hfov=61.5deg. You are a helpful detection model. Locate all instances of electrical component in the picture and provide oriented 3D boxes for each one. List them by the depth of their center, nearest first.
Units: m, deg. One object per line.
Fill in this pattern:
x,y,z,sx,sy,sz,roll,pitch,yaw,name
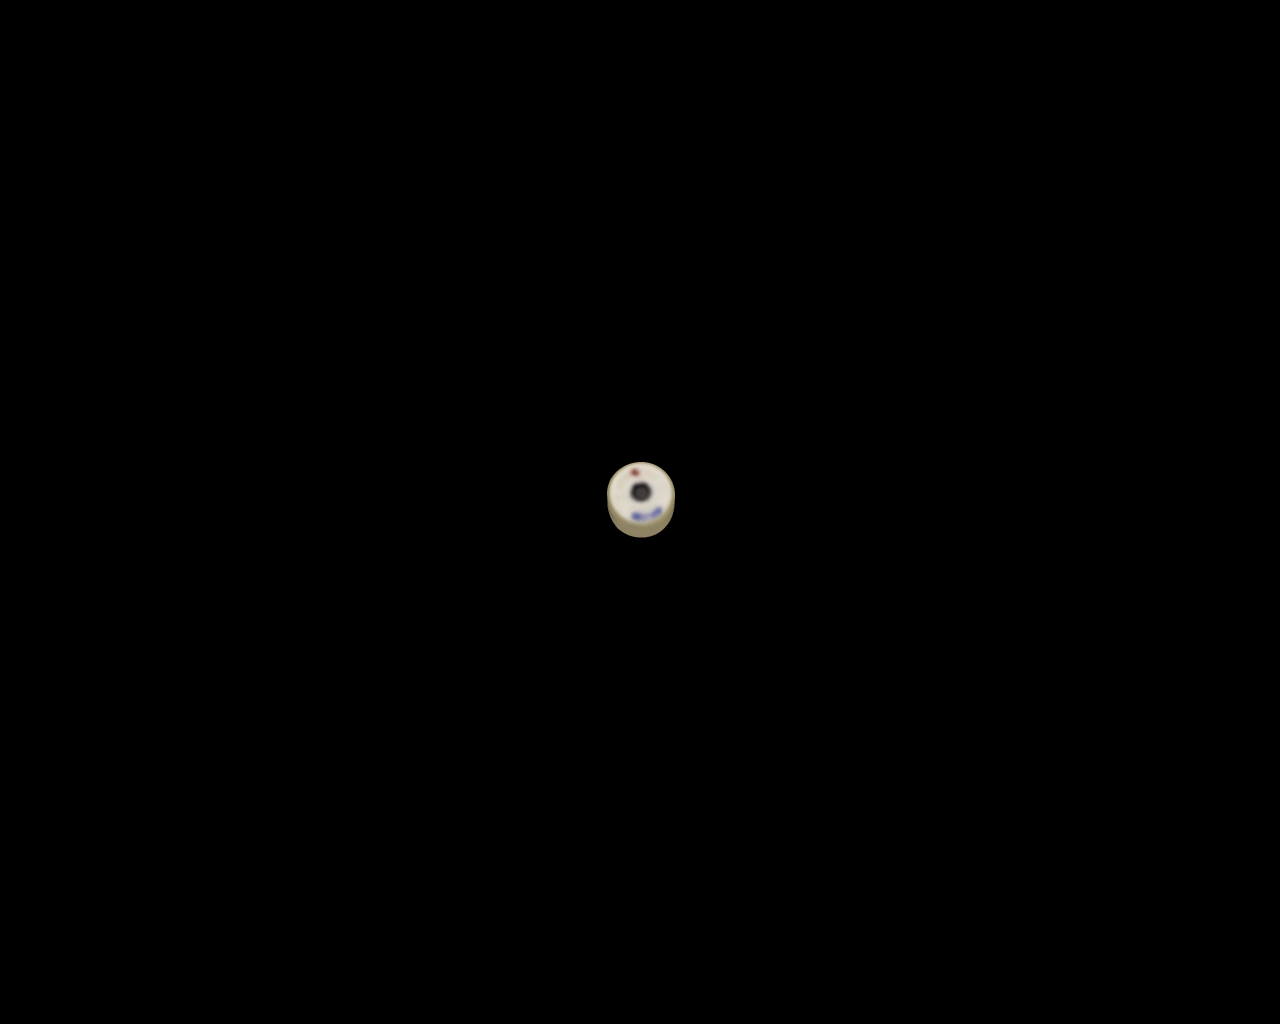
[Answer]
0.001,-0.003,0.650,0.040,0.040,0.078,0,-16,0,electrical component
